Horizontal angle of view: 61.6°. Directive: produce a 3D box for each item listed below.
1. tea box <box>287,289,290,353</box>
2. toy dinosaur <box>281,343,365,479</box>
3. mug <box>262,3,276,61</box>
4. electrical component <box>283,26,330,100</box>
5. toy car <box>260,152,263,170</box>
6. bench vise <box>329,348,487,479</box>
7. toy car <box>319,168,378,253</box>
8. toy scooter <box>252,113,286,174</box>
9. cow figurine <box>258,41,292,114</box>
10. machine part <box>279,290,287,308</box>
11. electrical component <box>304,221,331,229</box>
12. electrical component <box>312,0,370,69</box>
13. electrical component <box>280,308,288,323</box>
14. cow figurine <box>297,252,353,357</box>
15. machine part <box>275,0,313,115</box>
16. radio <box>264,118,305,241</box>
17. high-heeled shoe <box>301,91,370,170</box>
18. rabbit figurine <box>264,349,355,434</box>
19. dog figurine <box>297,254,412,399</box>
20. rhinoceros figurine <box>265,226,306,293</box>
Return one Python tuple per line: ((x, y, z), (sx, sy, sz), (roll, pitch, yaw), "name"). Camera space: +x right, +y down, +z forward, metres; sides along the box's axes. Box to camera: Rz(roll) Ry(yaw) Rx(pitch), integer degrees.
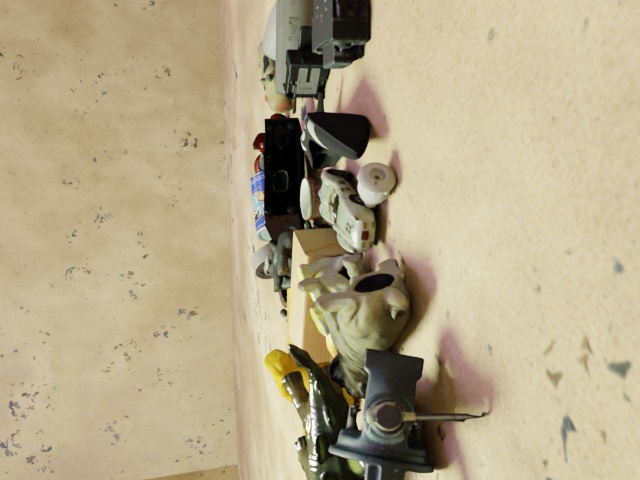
((-0.023, 0.173, 1.052), (0.098, 0.068, 0.169), (-137, 46, -69), "tea box")
((0.026, 0.350, 0.780), (0.199, 0.105, 0.470), (-114, 8, -65), "toy dinosaur")
((-0.065, -0.412, 1.062), (0.107, 0.081, 0.110), (106, 146, -43), "mug")
((-0.021, -0.302, 0.928), (0.119, 0.075, 0.048), (108, 155, -49), "electrical component")
((-0.078, -0.115, 1.157), (0.053, 0.089, 0.202), (122, 144, -66), "toy car")
((0.068, 0.247, 0.579), (0.223, 0.129, 0.240), (110, 171, -73), "bench vise")
((0.036, -0.048, 0.798), (0.202, 0.056, 0.073), (-121, 31, -60), "toy car")
((-0.120, -0.200, 1.267), (0.135, 0.075, 0.183), (-68, -10, -60), "toy scooter")
((-0.089, -0.354, 1.149), (0.127, 0.085, 0.195), (95, 167, -64), "cow figurine")
((-0.051, 0.065, 1.160), (0.179, 0.056, 0.179), (178, 90, -74), "machine part")
((-0.002, -0.002, 0.973), (0.102, 0.045, 0.078), (-128, 39, -65), "electrical component")
((0.028, -0.315, 0.767), (0.115, 0.058, 0.134), (-147, 55, -74), "electrical component")
((-0.047, 0.183, 1.164), (0.094, 0.021, 0.063), (37, 175, 16), "electrical component")
((0.034, 0.100, 0.805), (0.068, 0.098, 0.167), (-132, 22, -59), "cow figurine")
((-0.045, -0.356, 0.994), (0.079, 0.079, 0.243), (-124, 35, -63), "machine part")
((-0.068, -0.118, 1.056), (0.131, 0.073, 0.229), (74, -167, -75), "radio")
((0.016, -0.130, 0.817), (0.249, 0.086, 0.145), (-107, 16, -55), "high-heeled shoe")
((-0.006, 0.263, 0.928), (0.173, 0.122, 0.162), (11, 110, 53), "rabbit figurine")
((0.069, 0.130, 0.681), (0.172, 0.121, 0.190), (28, 138, 69), "dog figurine")
((-0.061, 0.037, 0.986), (0.190, 0.073, 0.112), (118, 139, -66), "rhinoceros figurine")
